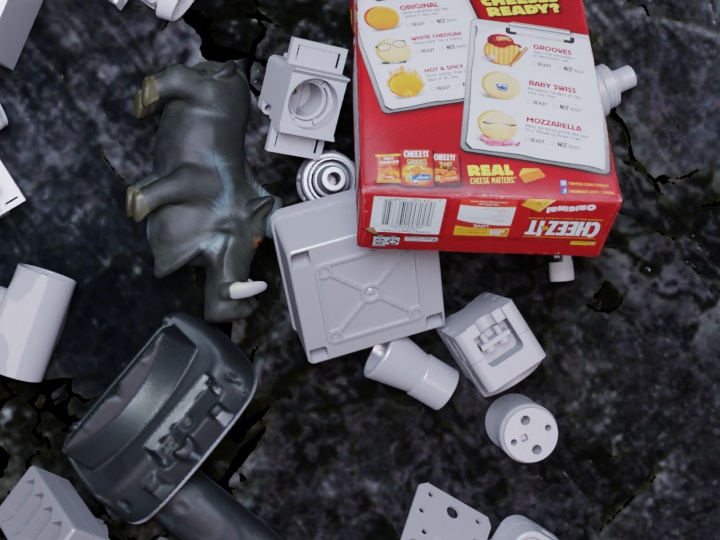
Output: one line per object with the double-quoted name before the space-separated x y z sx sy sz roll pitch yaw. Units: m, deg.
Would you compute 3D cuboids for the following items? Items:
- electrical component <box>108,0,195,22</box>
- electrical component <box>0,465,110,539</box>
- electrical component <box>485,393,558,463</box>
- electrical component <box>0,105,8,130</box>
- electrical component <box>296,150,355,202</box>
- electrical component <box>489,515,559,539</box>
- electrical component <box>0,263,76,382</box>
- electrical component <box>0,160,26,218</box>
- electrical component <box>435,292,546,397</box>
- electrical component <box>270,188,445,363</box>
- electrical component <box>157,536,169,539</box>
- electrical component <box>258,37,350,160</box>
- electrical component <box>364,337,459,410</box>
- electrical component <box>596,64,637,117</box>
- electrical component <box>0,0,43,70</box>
"electrical component" -0.144 -0.216 0.772 0.057 0.058 0.078 35 88 -4
"electrical component" -0.209 0.193 0.780 0.047 0.083 0.076 -53 134 -2
"electrical component" 0.123 0.120 0.816 0.045 0.055 0.045 0 92 -6
"electrical component" -0.292 -0.097 0.752 0.077 0.079 0.044 -28 123 -4
"electrical component" -0.022 -0.066 0.789 0.048 0.062 0.048 0 92 -6
"electrical component" 0.115 0.239 0.819 0.054 0.059 0.095 32 89 -6
"electrical component" -0.256 0.032 0.778 0.079 0.044 0.077 19 90 -6
"electrical component" -0.285 -0.046 0.762 0.081 0.064 0.042 -32 96 -4
"electrical component" 0.096 0.055 0.793 0.050 0.089 0.055 -33 95 -4
"electrical component" 0.000 0.000 0.771 0.109 0.056 0.108 -16 130 -9
"electrical component" -0.138 0.259 0.798 0.100 0.048 0.099 34 89 -6
"electrical component" -0.043 -0.124 0.763 0.042 0.064 0.081 7 108 -27
"electrical component" 0.042 0.077 0.814 0.065 0.044 0.044 31 89 -11
"electrical component" 0.179 -0.136 0.817 0.062 0.043 0.043 -23 95 -6
"electrical component" -0.249 -0.225 0.744 0.062 0.089 0.150 23 90 -7
